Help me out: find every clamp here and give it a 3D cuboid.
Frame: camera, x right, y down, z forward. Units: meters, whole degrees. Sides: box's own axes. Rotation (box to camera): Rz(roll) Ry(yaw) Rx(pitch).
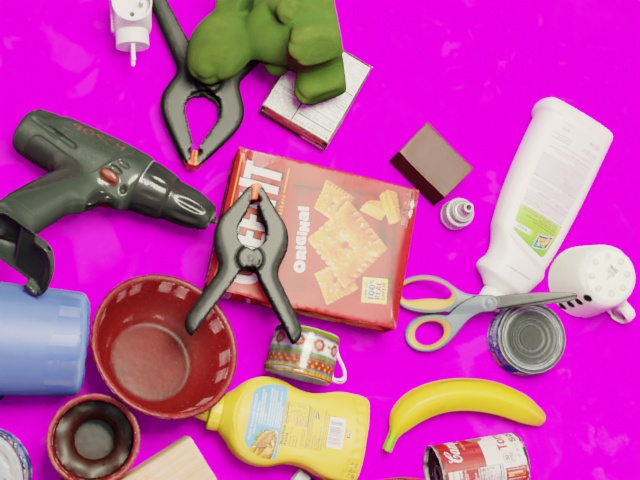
[{"bbox_3d":[-0.084,0.027,1.114,0.120,0.039,0.171,-2,78,-15],"label":"clamp"},{"bbox_3d":[-0.117,-0.180,1.211,0.164,0.036,0.210,4,78,-11],"label":"clamp"}]

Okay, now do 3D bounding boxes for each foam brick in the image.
[{"bbox_3d":[0.128,-0.087,1.237,0.053,0.051,0.078,-44,91,-13],"label":"foam brick"}]

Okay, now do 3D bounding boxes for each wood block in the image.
[{"bbox_3d":[-0.200,0.294,1.092,0.206,0.091,0.090,-32,89,-14],"label":"wood block"}]

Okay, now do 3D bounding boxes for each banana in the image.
[{"bbox_3d":[0.160,0.190,1.210,0.197,0.037,0.069,-7,101,-11],"label":"banana"}]

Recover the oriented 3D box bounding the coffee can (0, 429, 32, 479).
[{"bbox_3d":[-0.339,0.235,1.048,0.102,0.140,0.103,2,81,-11],"label":"coffee can"}]

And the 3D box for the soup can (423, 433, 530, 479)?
[{"bbox_3d":[0.174,0.255,1.184,0.102,0.068,0.068,-7,82,-13],"label":"soup can"}]

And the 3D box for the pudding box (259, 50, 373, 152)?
[{"bbox_3d":[-0.005,-0.173,1.232,0.090,0.039,0.113,31,79,-4],"label":"pudding box"}]

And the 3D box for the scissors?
[{"bbox_3d":[0.180,0.089,1.204,0.202,0.016,0.096,10,91,13],"label":"scissors"}]

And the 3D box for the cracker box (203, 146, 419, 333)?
[{"bbox_3d":[-0.008,0.001,1.186,0.213,0.072,0.164,13,79,-8],"label":"cracker box"}]

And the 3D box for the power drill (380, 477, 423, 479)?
[{"bbox_3d":[0.062,0.350,1.121,0.184,0.057,0.187,1,86,-38],"label":"power drill"}]

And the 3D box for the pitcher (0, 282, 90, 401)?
[{"bbox_3d":[-0.361,0.108,1.080,0.242,0.149,0.145,5,63,-14],"label":"pitcher"}]

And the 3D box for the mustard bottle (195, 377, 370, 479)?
[{"bbox_3d":[-0.046,0.199,1.153,0.191,0.058,0.096,13,73,-9],"label":"mustard bottle"}]

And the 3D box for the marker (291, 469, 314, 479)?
[{"bbox_3d":[0.020,0.294,1.172,0.121,0.020,0.020,37,76,-4],"label":"marker"}]

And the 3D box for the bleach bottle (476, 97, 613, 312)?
[{"bbox_3d":[0.245,-0.035,1.248,0.102,0.068,0.250,30,79,-4],"label":"bleach bottle"}]

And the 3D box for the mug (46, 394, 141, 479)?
[{"bbox_3d":[-0.239,0.216,1.101,0.093,0.082,0.117,30,77,-6],"label":"mug"}]

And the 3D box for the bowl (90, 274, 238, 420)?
[{"bbox_3d":[-0.171,0.120,1.127,0.161,0.055,0.162,14,57,-23],"label":"bowl"}]

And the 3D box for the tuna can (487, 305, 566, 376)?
[{"bbox_3d":[0.240,0.114,1.236,0.086,0.034,0.086,2,81,-11],"label":"tuna can"}]
